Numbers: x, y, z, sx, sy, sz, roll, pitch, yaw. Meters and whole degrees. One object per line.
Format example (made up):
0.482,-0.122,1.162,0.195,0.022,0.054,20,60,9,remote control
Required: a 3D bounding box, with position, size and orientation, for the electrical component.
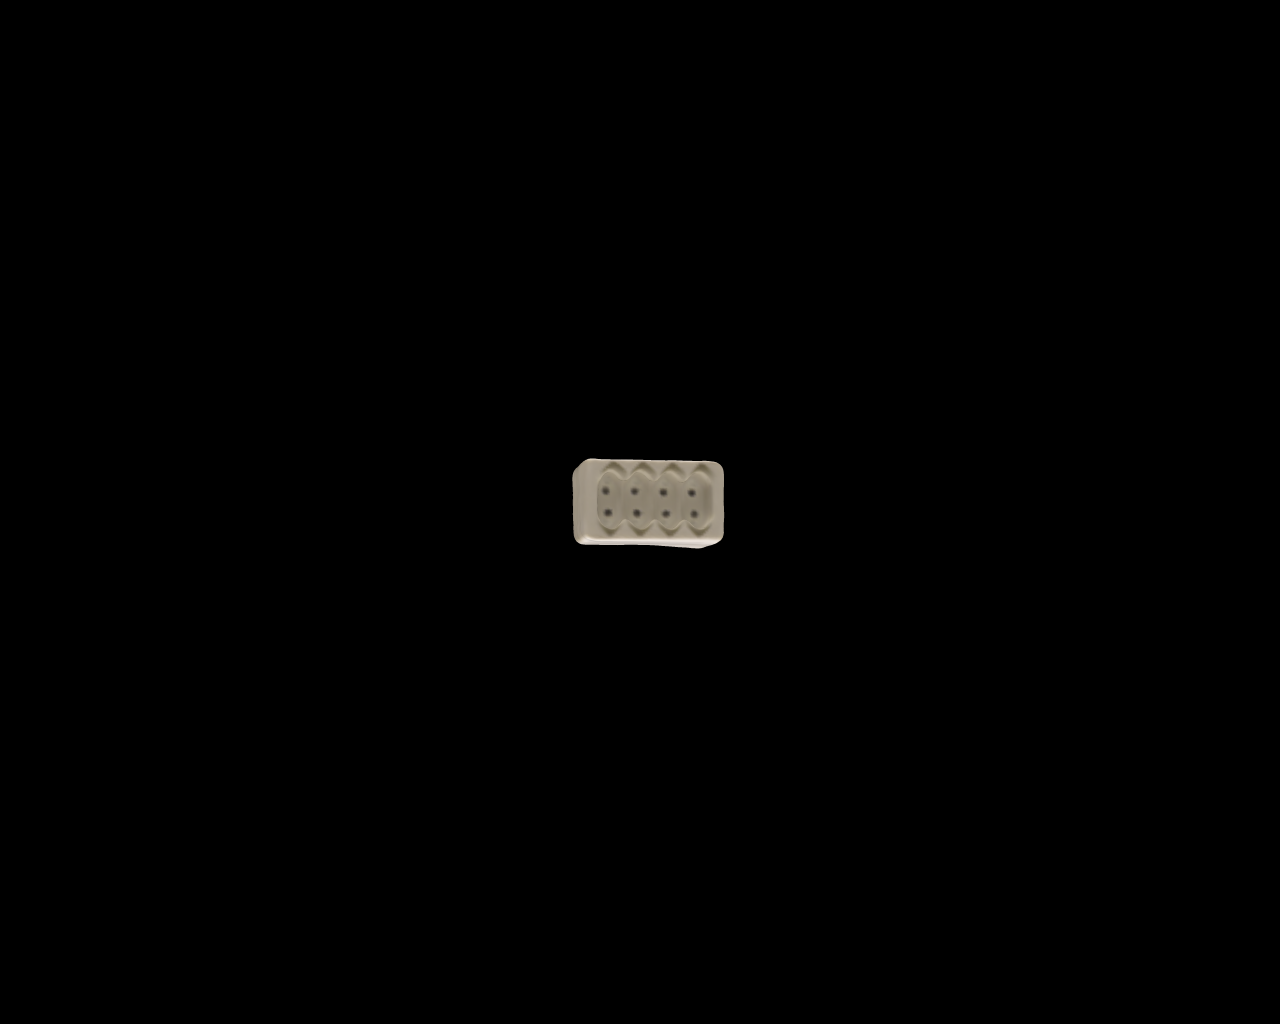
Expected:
0.001,-0.003,0.650,0.083,0.047,0.075,2,-7,-14,electrical component
